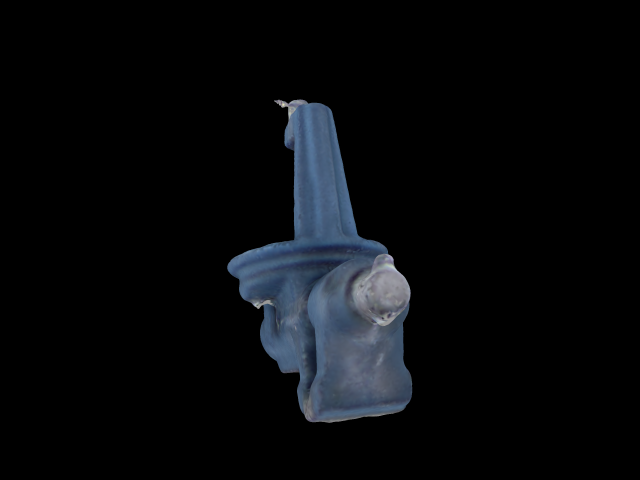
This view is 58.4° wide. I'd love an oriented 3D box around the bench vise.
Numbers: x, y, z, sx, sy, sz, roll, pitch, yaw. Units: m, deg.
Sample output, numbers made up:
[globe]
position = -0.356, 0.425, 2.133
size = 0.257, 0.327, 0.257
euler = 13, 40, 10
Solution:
[bench vise]
position = 0.013, 0.001, 0.407
size = 0.122, 0.220, 0.206
euler = -2, 3, -37
